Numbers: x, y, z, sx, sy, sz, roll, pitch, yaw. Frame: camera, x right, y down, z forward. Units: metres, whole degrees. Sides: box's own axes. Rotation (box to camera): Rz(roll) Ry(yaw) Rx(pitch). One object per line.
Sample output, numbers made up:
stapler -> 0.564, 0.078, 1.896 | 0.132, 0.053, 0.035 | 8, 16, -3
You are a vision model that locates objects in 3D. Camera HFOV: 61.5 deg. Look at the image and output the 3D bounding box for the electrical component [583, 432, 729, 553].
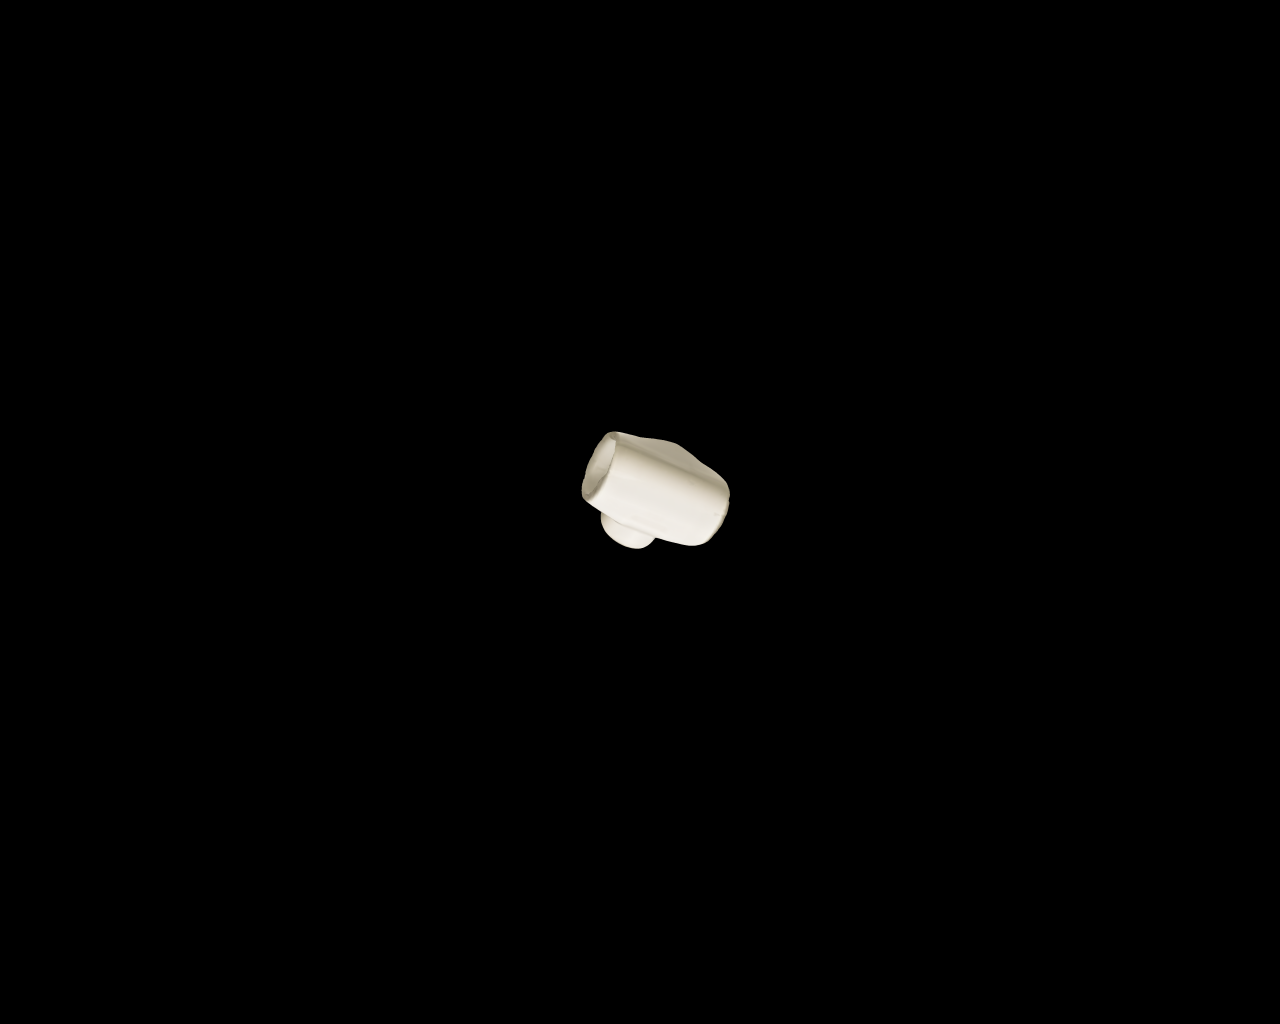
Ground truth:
electrical component -> 0.001, -0.003, 0.650 | 0.077, 0.043, 0.079 | 22, -48, -21
